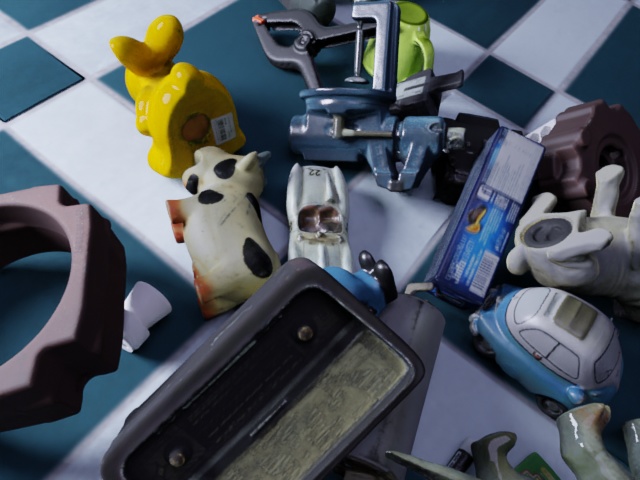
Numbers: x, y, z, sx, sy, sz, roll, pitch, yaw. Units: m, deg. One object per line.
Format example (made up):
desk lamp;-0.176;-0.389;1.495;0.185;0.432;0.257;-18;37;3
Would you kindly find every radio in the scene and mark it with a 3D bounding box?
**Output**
radio;-0.045;0.128;0.422;0.229;0.073;0.131;-44;97;-4

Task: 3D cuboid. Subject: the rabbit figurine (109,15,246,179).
rabbit figurine;-0.191;-0.178;0.648;0.122;0.162;0.173;-34;49;-14

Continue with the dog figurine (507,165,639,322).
dog figurine;0.306;0.041;0.585;0.172;0.190;0.121;-23;28;16

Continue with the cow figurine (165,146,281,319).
cow figurine;-0.097;-0.024;0.584;0.127;0.085;0.195;-15;62;-18

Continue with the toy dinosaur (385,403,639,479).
toy dinosaur;0.257;0.237;0.435;0.405;0.131;0.192;-3;54;-14

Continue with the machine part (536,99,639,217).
machine part;0.347;-0.084;0.666;0.179;0.056;0.179;4;83;-32

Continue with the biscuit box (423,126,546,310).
biscuit box;0.183;-0.024;0.605;0.059;0.063;0.202;27;76;1

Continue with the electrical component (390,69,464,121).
electrical component;0.139;-0.190;0.722;0.119;0.047;0.075;-9;48;28

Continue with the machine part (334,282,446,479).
machine part;0.062;0.137;0.507;0.079;0.079;0.243;21;56;5

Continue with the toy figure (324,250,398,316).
toy figure;-0.009;0.085;0.502;0.180;0.082;0.089;-30;89;-8

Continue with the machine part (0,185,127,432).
machine part;-0.279;0.060;0.469;0.201;0.087;0.201;-12;55;1

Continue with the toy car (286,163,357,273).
toy car;-0.001;-0.002;0.601;0.073;0.056;0.202;2;56;-8

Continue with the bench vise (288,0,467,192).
bench vise;0.069;-0.180;0.648;0.224;0.240;0.129;7;9;29

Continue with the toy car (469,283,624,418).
toy car;0.242;0.100;0.548;0.162;0.102;0.109;40;58;15

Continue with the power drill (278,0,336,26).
power drill;0.003;-0.453;0.893;0.207;0.086;0.232;-14;61;-23

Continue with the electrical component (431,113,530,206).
electrical component;0.207;-0.107;0.707;0.115;0.058;0.134;9;56;-6
